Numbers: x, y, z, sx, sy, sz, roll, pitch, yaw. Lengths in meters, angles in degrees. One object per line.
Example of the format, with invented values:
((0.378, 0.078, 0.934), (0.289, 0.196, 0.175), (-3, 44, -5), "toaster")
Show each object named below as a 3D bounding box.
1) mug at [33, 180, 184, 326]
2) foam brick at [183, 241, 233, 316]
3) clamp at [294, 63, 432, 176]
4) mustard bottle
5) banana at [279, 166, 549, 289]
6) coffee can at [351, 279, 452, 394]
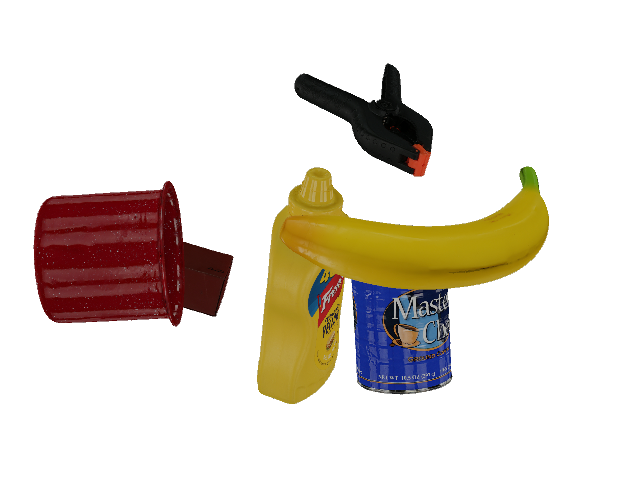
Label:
((-0.133, 0.011, 0.694), (0.081, 0.093, 0.117), (-3, -2, 0), "mug")
((-0.140, 0.039, 1.149), (0.078, 0.051, 0.053), (17, 29, -1), "foam brick")
((0.049, -0.123, 1.060), (0.120, 0.039, 0.171), (-10, 41, -16), "clamp")
((-0.010, 0.029, 0.835), (0.058, 0.192, 0.096), (18, 36, 17), "mustard bottle")
((0.071, 0.000, 0.637), (0.197, 0.037, 0.070), (-11, 44, -33), "banana")
((0.085, 0.079, 1.124), (0.103, 0.140, 0.103), (-4, 11, 0), "coffee can")
